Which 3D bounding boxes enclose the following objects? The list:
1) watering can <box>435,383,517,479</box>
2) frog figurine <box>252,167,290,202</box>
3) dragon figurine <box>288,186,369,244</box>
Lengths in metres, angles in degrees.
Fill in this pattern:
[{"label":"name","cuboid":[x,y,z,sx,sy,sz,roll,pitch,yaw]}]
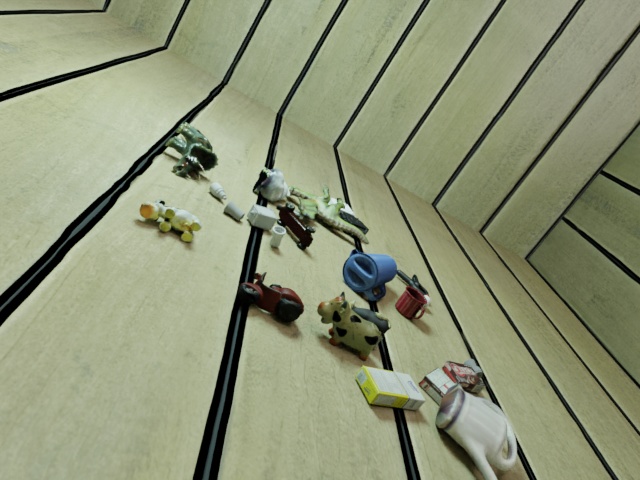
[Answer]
[{"label":"watering can","cuboid":[0.393,0.497,1.287,0.225,0.102,0.352,35,27,7]},{"label":"frog figurine","cuboid":[-0.172,-0.211,2.065,0.158,0.121,0.140,31,50,-34]},{"label":"dragon figurine","cuboid":[0.006,-0.107,2.129,0.244,0.120,0.416,-9,44,-48]}]
